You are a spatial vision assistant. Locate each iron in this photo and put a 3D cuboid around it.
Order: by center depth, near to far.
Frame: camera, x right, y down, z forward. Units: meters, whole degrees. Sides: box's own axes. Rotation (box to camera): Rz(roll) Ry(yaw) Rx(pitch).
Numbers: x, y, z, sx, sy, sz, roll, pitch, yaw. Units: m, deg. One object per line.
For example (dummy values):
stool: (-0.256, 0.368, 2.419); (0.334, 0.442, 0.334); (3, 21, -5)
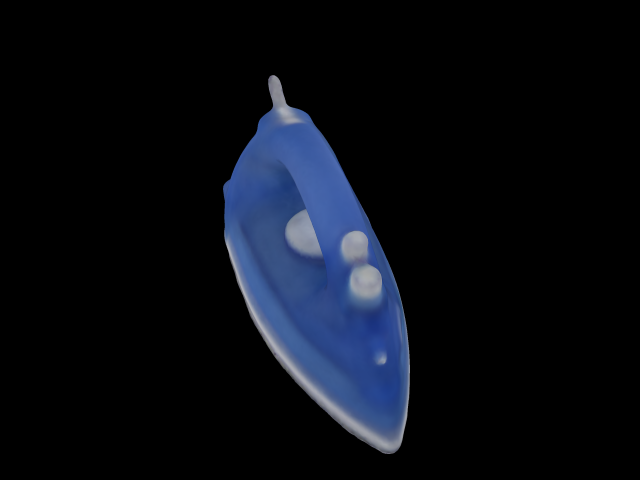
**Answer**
iron: (0.004, 0.001, 0.400); (0.119, 0.141, 0.257); (-15, 46, -15)
